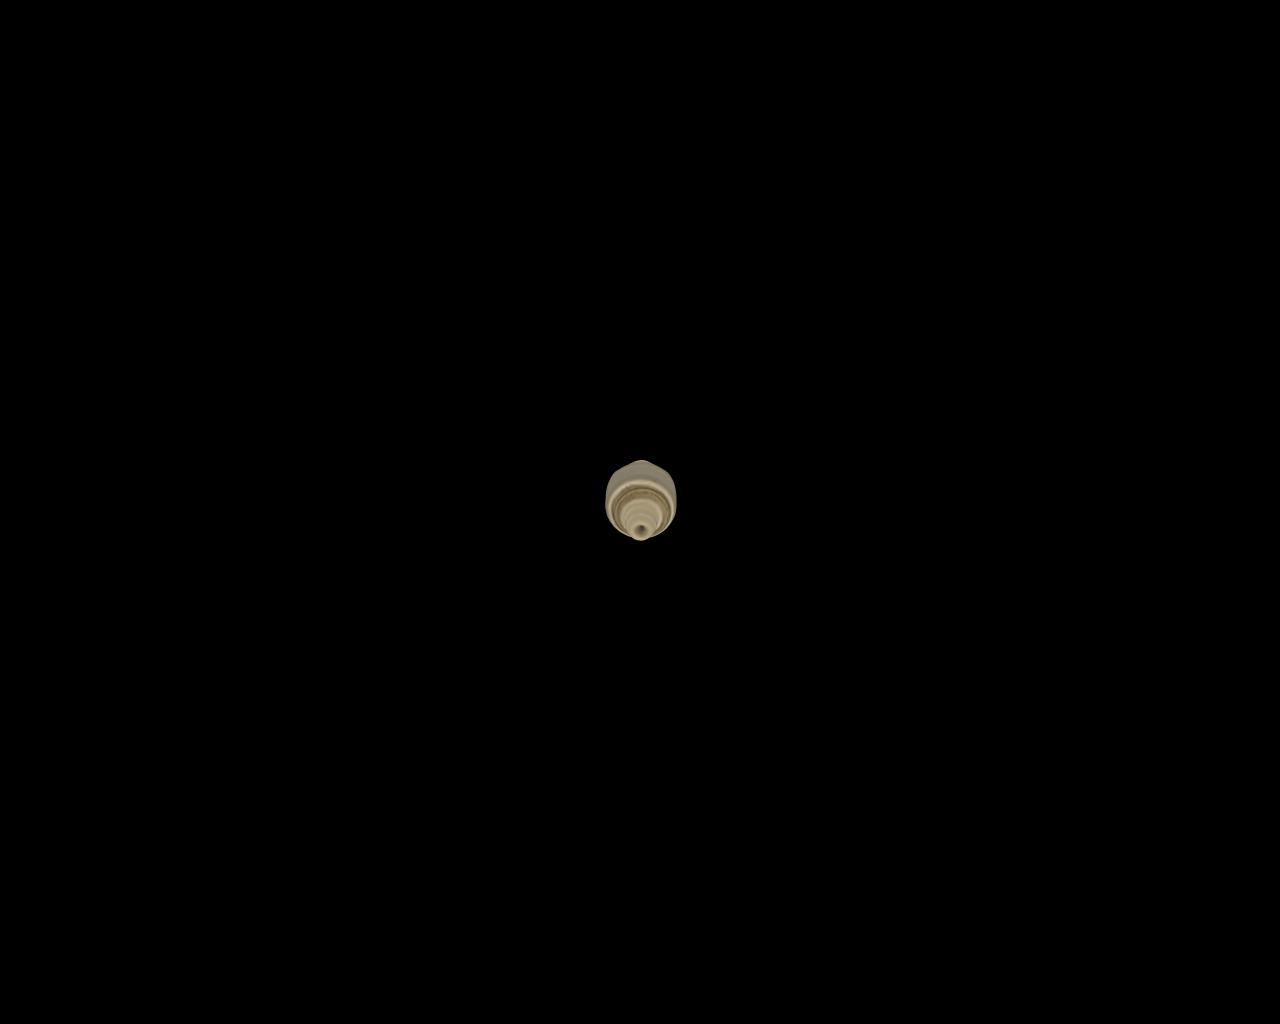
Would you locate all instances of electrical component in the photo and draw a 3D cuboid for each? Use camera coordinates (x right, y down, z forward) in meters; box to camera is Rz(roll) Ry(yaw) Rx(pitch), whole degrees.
[{"bbox_3d":[0.001,-0.003,0.650,0.043,0.043,0.062,0,27,0],"label":"electrical component"}]
